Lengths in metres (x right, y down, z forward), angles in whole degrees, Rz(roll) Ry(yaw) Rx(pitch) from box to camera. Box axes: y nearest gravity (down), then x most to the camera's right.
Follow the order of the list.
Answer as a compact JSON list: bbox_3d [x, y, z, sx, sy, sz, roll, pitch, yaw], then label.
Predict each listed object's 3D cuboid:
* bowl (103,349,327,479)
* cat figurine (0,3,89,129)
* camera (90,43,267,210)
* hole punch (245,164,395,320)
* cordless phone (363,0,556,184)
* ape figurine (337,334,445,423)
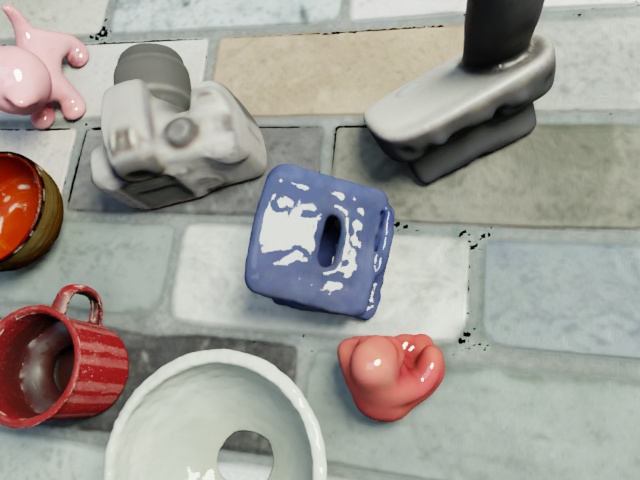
[{"bbox_3d":[-0.067,0.168,0.424,0.167,0.075,0.167,-4,73,13],"label":"bowl"},{"bbox_3d":[-0.286,-0.167,0.554,0.067,0.118,0.128,-12,72,11],"label":"cat figurine"},{"bbox_3d":[-0.135,-0.113,0.509,0.143,0.101,0.137,-14,71,10],"label":"camera"},{"bbox_3d":[0.004,0.002,0.446,0.101,0.091,0.109,8,76,16],"label":"hole punch"},{"bbox_3d":[0.096,-0.129,0.410,0.147,0.185,0.094,-31,69,4],"label":"cordless phone"},{"bbox_3d":[0.046,0.091,0.409,0.077,0.092,0.076,26,82,20],"label":"ape figurine"}]
